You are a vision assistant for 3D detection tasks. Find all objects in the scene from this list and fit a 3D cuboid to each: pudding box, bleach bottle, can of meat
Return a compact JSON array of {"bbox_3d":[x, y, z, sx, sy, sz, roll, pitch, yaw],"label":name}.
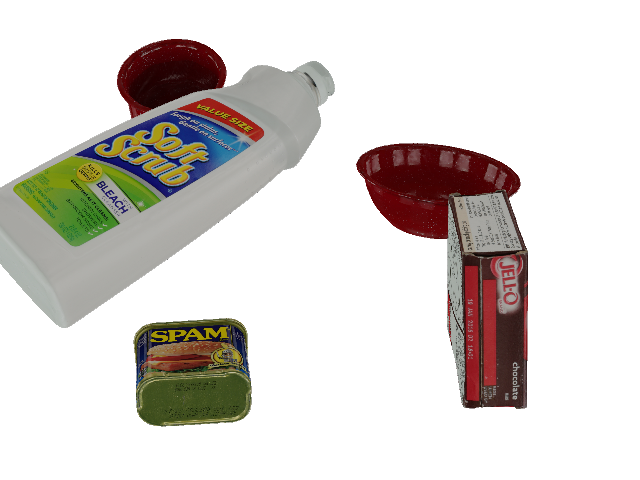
[{"bbox_3d":[0.093,0.029,0.599,0.039,0.090,0.113,-2,19,2],"label":"pudding box"},{"bbox_3d":[-0.097,-0.052,0.709,0.250,0.103,0.068,-37,-26,-23],"label":"bleach bottle"},{"bbox_3d":[-0.111,0.115,0.925,0.102,0.057,0.084,-3,27,-7],"label":"can of meat"}]

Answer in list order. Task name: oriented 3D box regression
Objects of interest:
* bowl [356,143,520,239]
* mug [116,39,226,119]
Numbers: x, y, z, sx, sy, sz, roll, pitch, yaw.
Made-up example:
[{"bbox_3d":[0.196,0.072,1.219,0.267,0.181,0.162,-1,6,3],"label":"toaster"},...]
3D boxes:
[{"bbox_3d":[0.114,-0.044,1.058,0.162,0.055,0.162,4,24,-2],"label":"bowl"},{"bbox_3d":[-0.128,-0.125,0.945,0.093,0.117,0.081,-8,-38,-5],"label":"mug"}]
